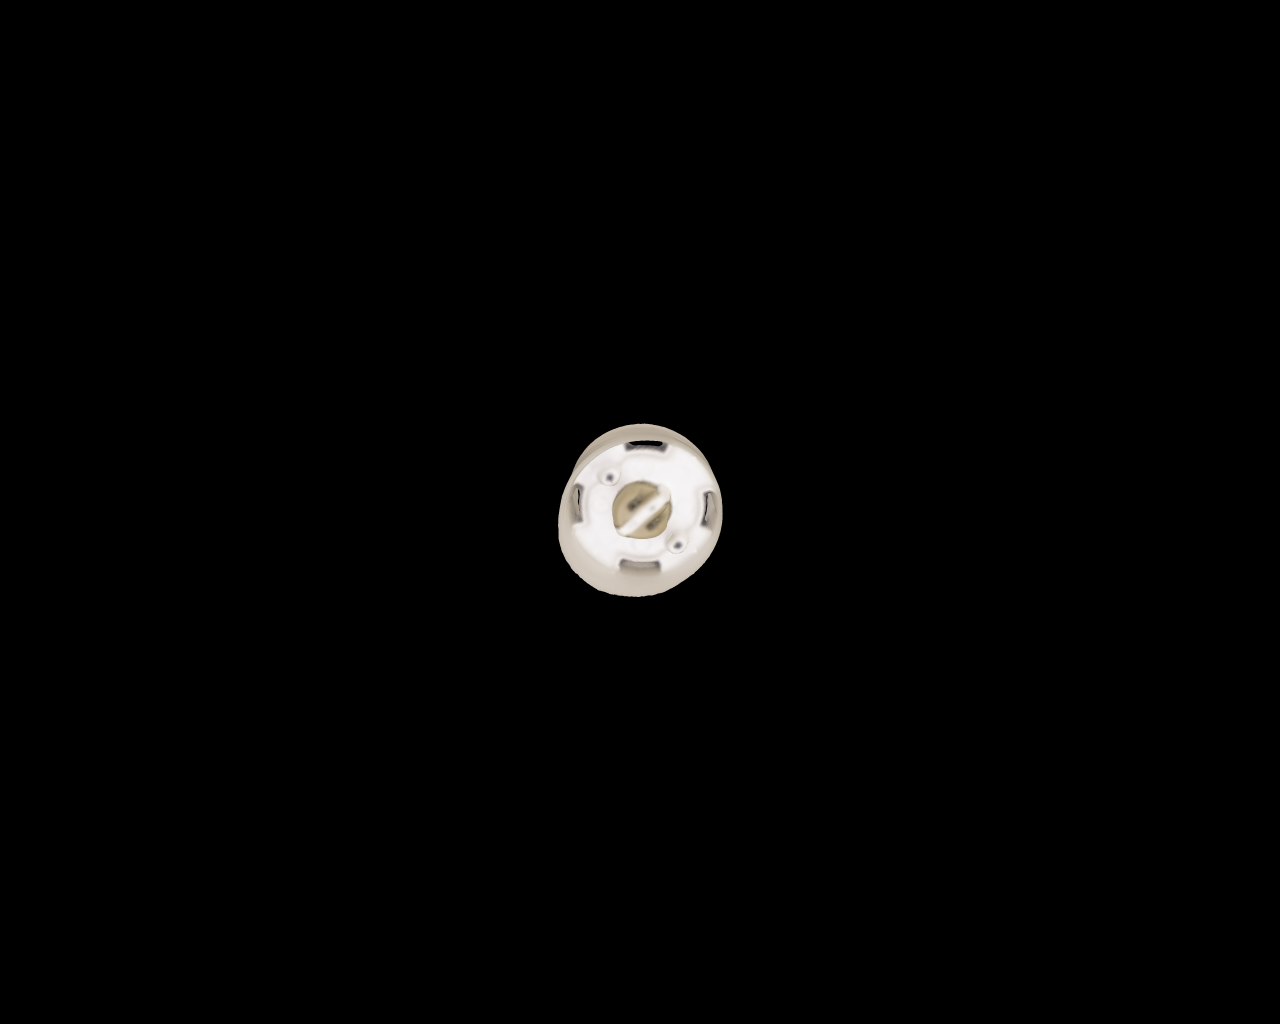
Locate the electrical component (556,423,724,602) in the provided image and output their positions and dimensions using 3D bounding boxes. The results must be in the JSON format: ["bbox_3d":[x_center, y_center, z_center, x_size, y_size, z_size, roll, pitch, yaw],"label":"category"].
[{"bbox_3d":[0.001,-0.003,0.650,0.099,0.099,0.064,0,24,0],"label":"electrical component"}]
